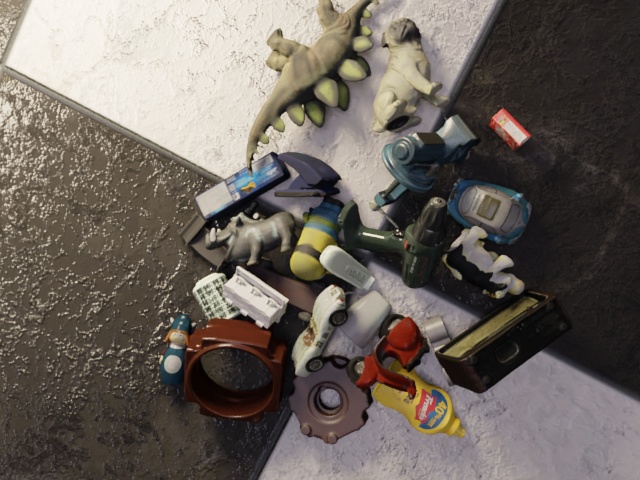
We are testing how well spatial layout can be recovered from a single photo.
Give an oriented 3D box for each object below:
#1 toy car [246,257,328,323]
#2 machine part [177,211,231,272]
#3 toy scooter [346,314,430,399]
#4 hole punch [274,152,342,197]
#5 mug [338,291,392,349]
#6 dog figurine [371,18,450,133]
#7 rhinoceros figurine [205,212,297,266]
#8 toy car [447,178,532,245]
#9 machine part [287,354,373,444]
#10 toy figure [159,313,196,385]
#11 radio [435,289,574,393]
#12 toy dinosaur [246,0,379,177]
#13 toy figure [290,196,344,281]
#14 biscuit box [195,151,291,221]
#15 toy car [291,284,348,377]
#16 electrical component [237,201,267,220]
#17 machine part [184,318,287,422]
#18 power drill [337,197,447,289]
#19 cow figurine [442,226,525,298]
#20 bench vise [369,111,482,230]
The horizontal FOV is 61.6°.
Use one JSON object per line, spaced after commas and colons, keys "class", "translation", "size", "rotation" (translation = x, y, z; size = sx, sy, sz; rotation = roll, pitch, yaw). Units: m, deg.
{"class": "toy car", "translation": [-0.071, 0.104, 1.139], "size": [0.202, 0.053, 0.089], "rotation": [21, 91, 15]}
{"class": "machine part", "translation": [-0.247, 0.006, 1.182], "size": [0.084, 0.039, 0.139], "rotation": [-44, 81, 3]}
{"class": "toy scooter", "translation": [0.152, 0.233, 1.040], "size": [0.135, 0.075, 0.184], "rotation": [30, 59, 30]}
{"class": "hole punch", "translation": [-0.022, -0.130, 1.084], "size": [0.116, 0.142, 0.092], "rotation": [6, 98, 22]}
{"class": "mug", "translation": [0.087, 0.148, 1.100], "size": [0.107, 0.080, 0.110], "rotation": [-44, 67, 0]}
{"class": "dog figurine", "translation": [0.149, -0.328, 1.075], "size": [0.172, 0.121, 0.190], "rotation": [-27, 72, 7]}
{"class": "rhinoceros figurine", "translation": [-0.140, -0.004, 1.095], "size": [0.190, 0.073, 0.112], "rotation": [-14, 90, 6]}
{"class": "toy car", "translation": [0.325, -0.061, 1.030], "size": [0.162, 0.103, 0.109], "rotation": [27, 95, 8]}
{"class": "machine part", "translation": [0.020, 0.332, 1.123], "size": [0.179, 0.056, 0.179], "rotation": [0, 90, 11]}
{"class": "toy figure", "translation": [-0.315, 0.241, 1.192], "size": [0.064, 0.058, 0.154], "rotation": [9, 92, -31]}
{"class": "radio", "translation": [0.336, 0.182, 0.987], "size": [0.230, 0.131, 0.073], "rotation": [-34, 90, -7]}
{"class": "toy dinosaur", "translation": [-0.020, -0.340, 1.087], "size": [0.198, 0.105, 0.471], "rotation": [45, 94, 7]}
{"class": "toy figure", "translation": [-0.006, -0.004, 1.094], "size": [0.082, 0.089, 0.180], "rotation": [13, 77, 37]}
{"class": "biscuit box", "translation": [-0.164, -0.113, 1.150], "size": [0.203, 0.063, 0.059], "rotation": [-28, 85, 10]}
{"class": "toy car", "translation": [-0.002, 0.181, 1.068], "size": [0.056, 0.074, 0.201], "rotation": [16, 111, -21]}
{"class": "electrical component", "translation": [-0.155, -0.025, 1.158], "size": [0.102, 0.045, 0.078], "rotation": [-45, 84, 9]}
{"class": "machine part", "translation": [-0.173, 0.270, 1.106], "size": [0.202, 0.087, 0.200], "rotation": [8, 114, 2]}
{"class": "power drill", "translation": [0.141, -0.015, 1.035], "size": [0.208, 0.231, 0.086], "rotation": [13, 49, 20]}
{"class": "cow figurine", "translation": [0.315, 0.061, 1.031], "size": [0.098, 0.068, 0.167], "rotation": [-45, 97, -10]}
{"class": "bench vise", "translation": [0.186, -0.139, 1.040], "size": [0.129, 0.223, 0.240], "rotation": [51, 130, 11]}
